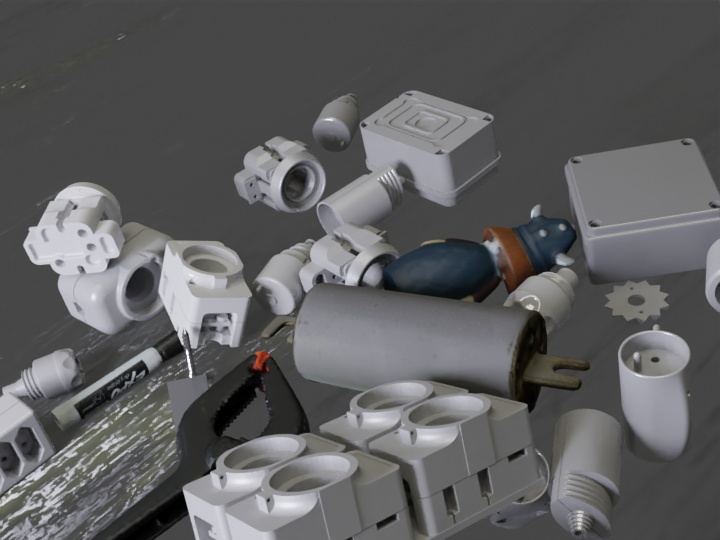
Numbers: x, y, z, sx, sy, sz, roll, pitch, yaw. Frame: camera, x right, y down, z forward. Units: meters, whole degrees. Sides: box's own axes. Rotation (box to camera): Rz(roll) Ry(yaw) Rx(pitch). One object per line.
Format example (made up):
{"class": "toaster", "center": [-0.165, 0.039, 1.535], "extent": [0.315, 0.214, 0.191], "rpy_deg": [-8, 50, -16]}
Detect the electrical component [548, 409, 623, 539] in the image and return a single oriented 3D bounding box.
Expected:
{"class": "electrical component", "center": [0.139, 0.130, 0.664], "extent": [0.043, 0.043, 0.081], "rpy_deg": [0, 39, 17]}

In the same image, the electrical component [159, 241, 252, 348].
{"class": "electrical component", "center": [-0.126, 0.015, 0.873], "extent": [0.050, 0.055, 0.089], "rpy_deg": [0, 31, -26]}

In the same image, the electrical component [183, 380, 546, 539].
{"class": "electrical component", "center": [0.002, 0.124, 0.639], "extent": [0.186, 0.060, 0.105], "rpy_deg": [-20, 14, -31]}

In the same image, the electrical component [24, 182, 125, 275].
{"class": "electrical component", "center": [-0.231, -0.035, 0.892], "extent": [0.078, 0.058, 0.057], "rpy_deg": [-5, 41, 12]}

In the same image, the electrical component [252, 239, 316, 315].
{"class": "electrical component", "center": [-0.058, 0.003, 0.893], "extent": [0.040, 0.040, 0.078], "rpy_deg": [8, 42, 27]}

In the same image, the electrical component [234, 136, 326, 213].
{"class": "electrical component", "center": [-0.068, -0.086, 0.997], "extent": [0.078, 0.058, 0.057], "rpy_deg": [-33, 38, -23]}

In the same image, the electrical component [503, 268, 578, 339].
{"class": "electrical component", "center": [0.139, 0.022, 0.803], "extent": [0.043, 0.043, 0.062], "rpy_deg": [22, 49, 38]}

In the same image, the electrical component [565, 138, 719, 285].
{"class": "electrical component", "center": [0.225, -0.047, 0.853], "extent": [0.109, 0.056, 0.108], "rpy_deg": [-9, 37, 7]}

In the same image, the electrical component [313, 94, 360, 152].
{"class": "electrical component", "center": [-0.019, -0.152, 1.078], "extent": [0.040, 0.040, 0.078], "rpy_deg": [1, 40, 19]}

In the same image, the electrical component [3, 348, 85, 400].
{"class": "electrical component", "center": [-0.252, 0.087, 0.853], "extent": [0.061, 0.035, 0.035], "rpy_deg": [-21, 38, -6]}

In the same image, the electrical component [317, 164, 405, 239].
{"class": "electrical component", "center": [0.007, -0.061, 0.951], "extent": [0.081, 0.043, 0.043], "rpy_deg": [-34, 42, -24]}

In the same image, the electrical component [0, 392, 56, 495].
{"class": "electrical component", "center": [-0.286, 0.130, 0.798], "extent": [0.076, 0.047, 0.083], "rpy_deg": [25, 52, 40]}

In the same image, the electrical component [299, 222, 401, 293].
{"class": "electrical component", "center": [0.000, 0.000, 0.865], "extent": [0.078, 0.058, 0.057], "rpy_deg": [-34, 39, -25]}

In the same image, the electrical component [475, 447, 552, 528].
{"class": "electrical component", "center": [0.091, 0.156, 0.758], "extent": [0.079, 0.077, 0.043], "rpy_deg": [-11, 65, -1]}

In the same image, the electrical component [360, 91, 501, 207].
{"class": "electrical component", "center": [0.064, -0.112, 0.986], "extent": [0.078, 0.057, 0.113], "rpy_deg": [-37, 43, -28]}

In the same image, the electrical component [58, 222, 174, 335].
{"class": "electrical component", "center": [-0.200, 0.008, 0.921], "extent": [0.059, 0.053, 0.095], "rpy_deg": [21, 49, 37]}

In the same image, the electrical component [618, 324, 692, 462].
{"class": "electrical component", "center": [0.192, 0.069, 0.697], "extent": [0.043, 0.077, 0.079], "rpy_deg": [-1, 39, 17]}

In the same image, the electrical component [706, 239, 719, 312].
{"class": "electrical component", "center": [0.322, -0.006, 0.773], "extent": [0.138, 0.052, 0.073], "rpy_deg": [1, 40, 19]}
